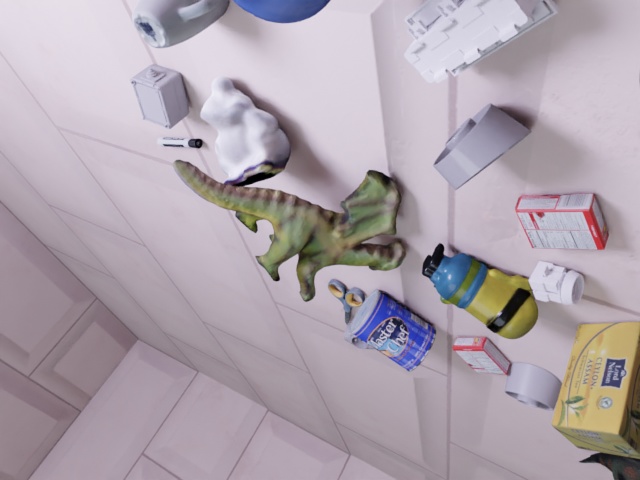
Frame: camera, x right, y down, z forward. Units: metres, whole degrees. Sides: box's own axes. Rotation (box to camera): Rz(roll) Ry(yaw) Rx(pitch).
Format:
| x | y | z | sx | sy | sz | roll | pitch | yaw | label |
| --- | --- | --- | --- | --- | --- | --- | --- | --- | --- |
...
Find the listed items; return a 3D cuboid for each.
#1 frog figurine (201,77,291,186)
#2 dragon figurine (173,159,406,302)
| x | y | z | sx | sy | sz | roll | pitch | yaw | label |
| --- | --- | --- | --- | --- | --- | --- | --- | --- | --- |
| -0.118 | -0.167 | 0.789 | 0.136 | 0.123 | 0.160 | -21 | 85 | 61 | frog figurine |
| 0.002 | -0.039 | 0.782 | 0.241 | 0.125 | 0.403 | -29 | 136 | 17 | dragon figurine |
